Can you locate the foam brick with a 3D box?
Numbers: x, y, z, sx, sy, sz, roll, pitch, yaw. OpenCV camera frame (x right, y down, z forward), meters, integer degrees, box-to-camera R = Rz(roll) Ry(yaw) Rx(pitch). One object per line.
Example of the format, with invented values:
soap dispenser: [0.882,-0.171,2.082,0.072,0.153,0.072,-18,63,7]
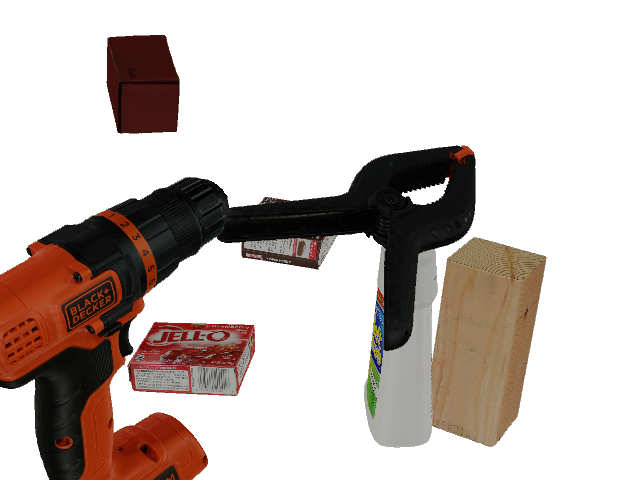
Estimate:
foam brick: [-0.153,-0.135,0.914,0.053,0.051,0.078,-4,40,-16]

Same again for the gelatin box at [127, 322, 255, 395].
gelatin box: [-0.103,0.094,0.869,0.089,0.030,0.073,2,22,9]

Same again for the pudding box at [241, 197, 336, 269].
pudding box: [-0.032,-0.010,1.177,0.090,0.039,0.113,8,24,9]

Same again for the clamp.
clamp: [0.053,-0.009,0.762,0.209,0.036,0.165,-28,52,-34]

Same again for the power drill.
power drill: [-0.116,0.071,0.623,0.057,0.188,0.184,22,41,38]

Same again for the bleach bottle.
bleach bottle: [0.080,0.081,1.033,0.068,0.251,0.102,-2,36,-3]

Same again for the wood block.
wood block: [0.186,0.114,1.211,0.090,0.206,0.090,16,23,25]
